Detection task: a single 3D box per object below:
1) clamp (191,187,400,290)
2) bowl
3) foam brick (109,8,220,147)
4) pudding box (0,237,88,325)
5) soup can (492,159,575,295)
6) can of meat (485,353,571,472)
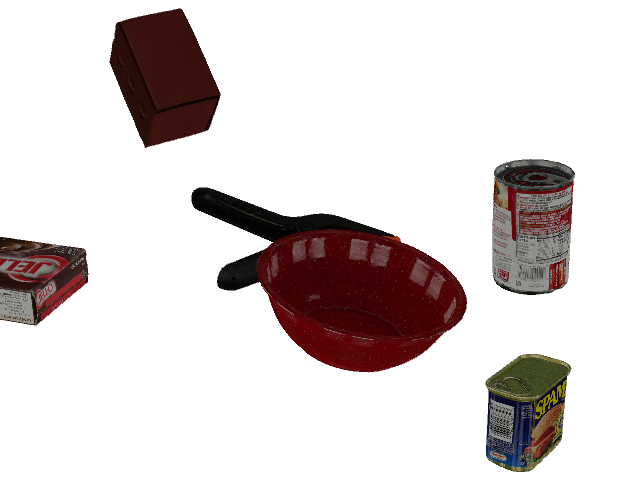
[{"bbox_3d":[-0.019,0.008,1.039,0.209,0.036,0.164,8,30,-14],"label":"clamp"},{"bbox_3d":[0.028,0.053,0.819,0.162,0.055,0.162,8,27,-4],"label":"bowl"},{"bbox_3d":[-0.112,-0.117,0.765,0.051,0.078,0.053,-18,-18,-23],"label":"foam brick"},{"bbox_3d":[-0.273,0.032,0.927,0.114,0.039,0.090,5,23,17],"label":"pudding box"},{"bbox_3d":[0.185,-0.012,0.931,0.068,0.102,0.068,-3,24,1],"label":"soup can"},{"bbox_3d":[0.207,0.172,1.070,0.058,0.084,0.101,13,22,34],"label":"can of meat"}]
